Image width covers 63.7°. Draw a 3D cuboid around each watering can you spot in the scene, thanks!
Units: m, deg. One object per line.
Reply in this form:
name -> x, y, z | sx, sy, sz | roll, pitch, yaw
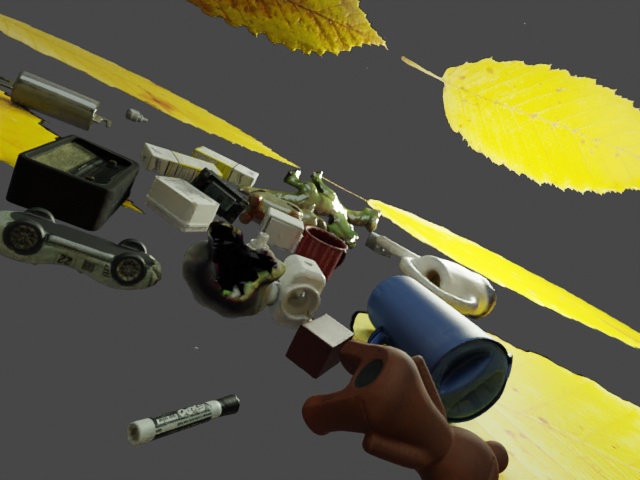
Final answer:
watering can -> 0.278, 0.085, 1.242 | 0.223, 0.103, 0.353 | 21, 15, -25

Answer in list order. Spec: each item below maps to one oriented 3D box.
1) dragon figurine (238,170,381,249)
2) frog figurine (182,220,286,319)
dragon figurine -> 0.004, -0.067, 1.336 | 0.412, 0.120, 0.246 | -7, 41, -44
frog figurine -> -0.126, 0.053, 0.727 | 0.137, 0.125, 0.157 | 15, -20, -13
